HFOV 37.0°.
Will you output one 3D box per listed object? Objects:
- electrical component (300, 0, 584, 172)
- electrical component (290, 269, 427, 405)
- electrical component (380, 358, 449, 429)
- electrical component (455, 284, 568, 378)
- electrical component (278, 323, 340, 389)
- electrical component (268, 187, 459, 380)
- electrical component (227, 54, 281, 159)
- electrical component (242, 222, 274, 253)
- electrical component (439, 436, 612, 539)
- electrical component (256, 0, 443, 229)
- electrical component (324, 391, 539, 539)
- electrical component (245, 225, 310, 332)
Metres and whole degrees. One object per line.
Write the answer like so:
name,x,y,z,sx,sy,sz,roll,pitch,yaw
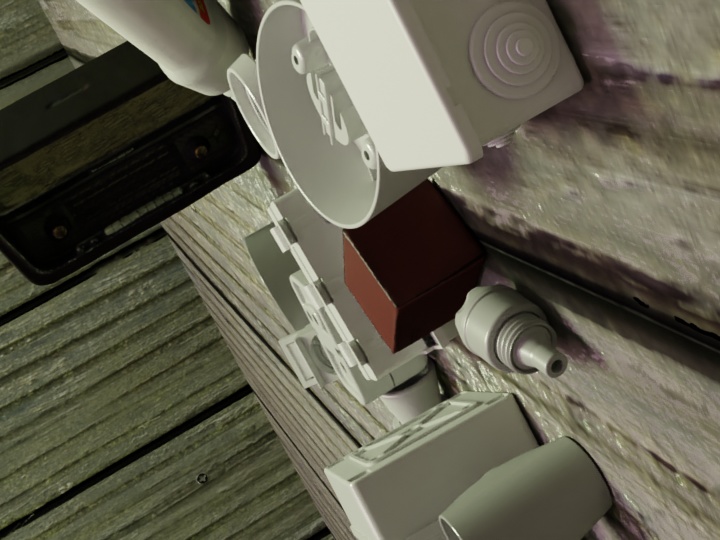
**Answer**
electrical component,0.022,-0.084,0.362,0.099,0.048,0.100,62,168,-10
electrical component,0.003,0.032,0.713,0.095,0.059,0.054,65,168,-23
electrical component,0.041,0.095,0.744,0.055,0.045,0.045,64,168,-22
electrical component,0.070,0.030,0.480,0.061,0.035,0.035,38,156,57
electrical component,-0.013,0.050,0.796,0.042,0.081,0.064,63,-163,-10
electrical component,0.000,0.000,0.634,0.121,0.063,0.079,60,169,-1
electrical component,-0.031,-0.093,0.552,0.058,0.057,0.078,63,168,-16
electrical component,-0.069,-0.010,0.952,0.065,0.047,0.077,61,169,-6
electrical component,0.092,0.138,0.546,0.079,0.077,0.044,61,169,-5
electrical component,-0.003,-0.074,0.459,0.099,0.064,0.099,56,168,18
electrical component,0.043,0.119,0.637,0.056,0.109,0.109,63,169,1
electrical component,-0.049,0.007,0.864,0.099,0.064,0.099,56,168,19
